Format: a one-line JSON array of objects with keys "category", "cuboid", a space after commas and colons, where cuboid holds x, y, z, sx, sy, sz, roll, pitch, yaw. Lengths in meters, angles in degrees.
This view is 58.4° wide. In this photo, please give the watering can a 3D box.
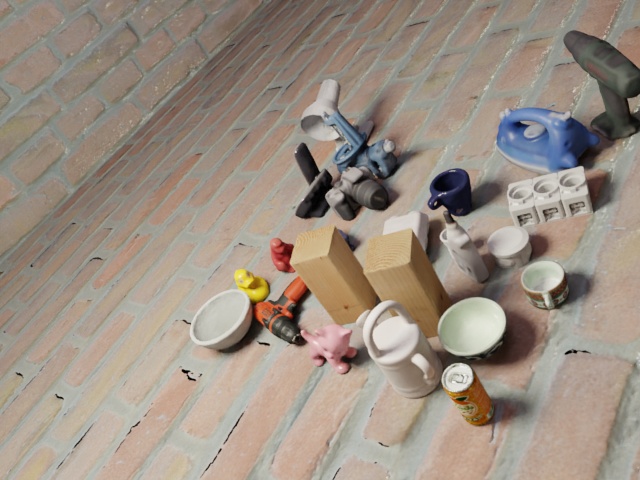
[{"category": "watering can", "cuboid": [0.129, 0.182, 1.003, 0.172, 0.195, 0.101, 3, 49, 42]}]

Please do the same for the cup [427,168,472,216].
[{"category": "cup", "cuboid": [0.296, -0.090, 1.287, 0.118, 0.095, 0.091, -44, 35, -15]}]

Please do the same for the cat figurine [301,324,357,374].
[{"category": "cat figurine", "cuboid": [0.016, 0.204, 1.138, 0.127, 0.118, 0.067, 4, 50, 43]}]

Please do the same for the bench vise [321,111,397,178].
[{"category": "bench vise", "cuboid": [0.105, -0.273, 1.557, 0.206, 0.220, 0.121, -13, 40, 28]}]

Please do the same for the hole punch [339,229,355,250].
[{"category": "hole punch", "cuboid": [0.013, 0.005, 1.408, 0.101, 0.091, 0.108, -45, 36, -16]}]

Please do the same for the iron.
[{"category": "iron", "cuboid": [0.476, -0.243, 1.283, 0.119, 0.142, 0.257, -44, 35, -14]}]

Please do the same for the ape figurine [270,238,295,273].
[{"category": "ape figurine", "cuboid": [-0.098, 0.033, 1.465, 0.078, 0.092, 0.075, -48, 37, -19]}]

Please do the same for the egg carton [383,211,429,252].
[{"category": "egg carton", "cuboid": [0.192, 0.001, 1.284, 0.107, 0.070, 0.150, -14, 39, 26]}]

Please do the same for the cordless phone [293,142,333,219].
[{"category": "cordless phone", "cuboid": [-0.042, -0.163, 1.575, 0.093, 0.185, 0.148, 1, 47, 40]}]

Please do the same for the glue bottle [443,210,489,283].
[{"category": "glue bottle", "cuboid": [0.275, 0.007, 1.115, 0.037, 0.174, 0.078, -37, 34, -4]}]

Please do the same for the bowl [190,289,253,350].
[{"category": "bowl", "cuboid": [-0.224, 0.203, 1.376, 0.167, 0.075, 0.167, -22, 36, 17]}]

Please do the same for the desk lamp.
[{"category": "desk lamp", "cuboid": [0.048, -0.358, 1.714, 0.117, 0.214, 0.203, -6, 43, 35]}]

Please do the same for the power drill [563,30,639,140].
[{"category": "power drill", "cuboid": [0.607, -0.328, 1.219, 0.075, 0.209, 0.229, -30, 34, 6]}]

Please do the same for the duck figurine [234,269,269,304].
[{"category": "duck figurine", "cuboid": [-0.185, 0.107, 1.452, 0.077, 0.086, 0.104, -44, 35, -14]}]

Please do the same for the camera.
[{"category": "camera", "cuboid": [0.101, -0.122, 1.483, 0.143, 0.101, 0.136, -40, 35, -9]}]
